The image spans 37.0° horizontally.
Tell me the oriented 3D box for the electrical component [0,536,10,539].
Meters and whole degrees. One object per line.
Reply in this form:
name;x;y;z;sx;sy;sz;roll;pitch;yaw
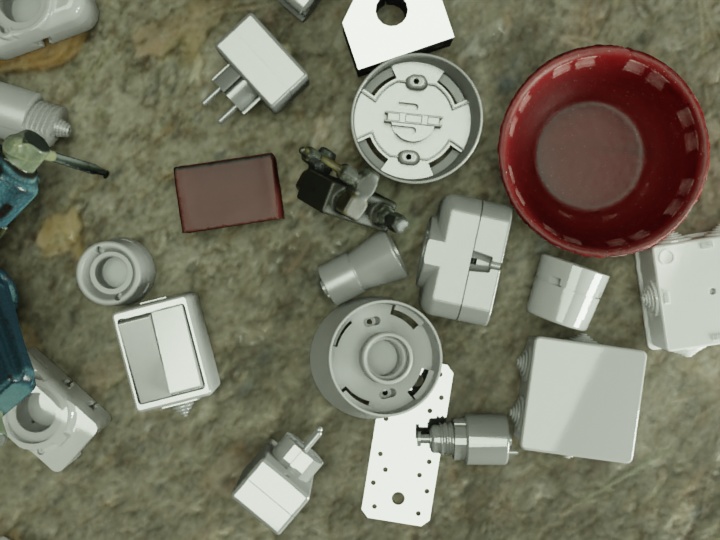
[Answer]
electrical component;-0.280;0.256;0.847;0.062;0.061;0.096;29;91;-1

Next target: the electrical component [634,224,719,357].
electrical component;0.271;0.016;0.848;0.100;0.048;0.099;-9;92;0

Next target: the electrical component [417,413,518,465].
electrical component;0.085;0.134;0.855;0.078;0.040;0.040;0;92;0

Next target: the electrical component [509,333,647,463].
electrical component;0.171;0.100;0.849;0.100;0.048;0.099;8;90;-2

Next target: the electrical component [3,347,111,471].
electrical component;-0.249;0.109;0.845;0.089;0.055;0.050;42;91;-1

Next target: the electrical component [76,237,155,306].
electrical component;-0.193;0.002;0.846;0.055;0.047;0.055;0;92;0

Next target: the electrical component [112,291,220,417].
electrical component;-0.150;0.070;0.842;0.062;0.061;0.096;-14;92;0

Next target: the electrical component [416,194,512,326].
electrical component;0.079;-0.009;0.844;0.059;0.053;0.095;12;92;-1

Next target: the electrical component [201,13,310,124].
electrical component;-0.089;-0.148;0.842;0.077;0.047;0.065;-43;91;1

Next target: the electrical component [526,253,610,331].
electrical component;0.162;0.018;0.845;0.055;0.055;0.047;19;95;-1

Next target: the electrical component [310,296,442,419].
electrical component;0.014;0.069;0.849;0.099;0.064;0.099;1;86;-11

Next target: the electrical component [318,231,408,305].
electrical component;0.000;0.000;0.851;0.065;0.044;0.044;-27;92;5

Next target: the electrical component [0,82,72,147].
electrical component;-0.267;-0.121;0.844;0.081;0.043;0.043;17;92;-1

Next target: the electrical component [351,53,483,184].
electrical component;0.042;-0.116;0.835;0.099;0.064;0.099;0;93;-1

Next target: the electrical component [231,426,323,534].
electrical component;-0.054;0.152;0.833;0.047;0.083;0.075;40;91;-1

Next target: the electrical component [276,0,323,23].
electrical component;-0.038;-0.249;0.838;0.056;0.050;0.089;40;92;-1

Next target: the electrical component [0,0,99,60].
electrical component;-0.259;-0.204;0.834;0.095;0.059;0.053;-20;92;0
